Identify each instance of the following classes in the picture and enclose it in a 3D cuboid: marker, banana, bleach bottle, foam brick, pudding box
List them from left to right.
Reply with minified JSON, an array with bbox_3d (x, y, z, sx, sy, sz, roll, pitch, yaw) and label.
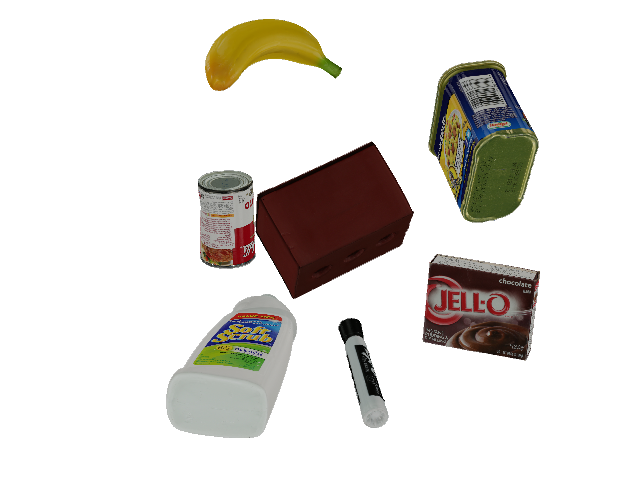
[{"bbox_3d":[-0.083,0.116,1.122,0.102,0.068,0.250,7,20,4],"label":"bleach bottle"},{"bbox_3d":[-0.052,-0.174,0.980,0.070,0.037,0.197,41,32,20],"label":"banana"},{"bbox_3d":[0.007,-0.011,0.623,0.078,0.051,0.053,-26,-19,-15],"label":"foam brick"},{"bbox_3d":[0.031,0.098,0.819,0.020,0.020,0.121,0,30,-9],"label":"marker"},{"bbox_3d":[0.166,0.068,1.107,0.114,0.090,0.039,8,21,15],"label":"pudding box"}]

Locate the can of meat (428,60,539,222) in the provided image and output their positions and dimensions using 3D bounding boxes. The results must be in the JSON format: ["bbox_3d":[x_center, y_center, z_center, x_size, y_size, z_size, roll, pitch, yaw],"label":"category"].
[{"bbox_3d":[0.129,-0.077,0.852,0.057,0.084,0.102,-8,-41,-11],"label":"can of meat"}]

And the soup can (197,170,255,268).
[{"bbox_3d":[-0.114,-0.026,1.291,0.068,0.102,0.068,0,25,0],"label":"soup can"}]
